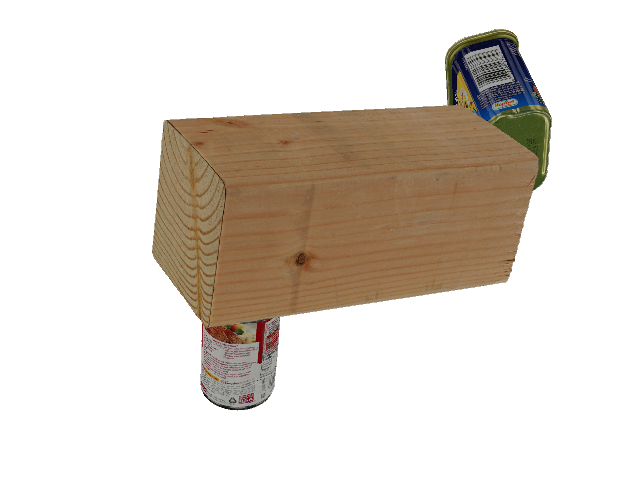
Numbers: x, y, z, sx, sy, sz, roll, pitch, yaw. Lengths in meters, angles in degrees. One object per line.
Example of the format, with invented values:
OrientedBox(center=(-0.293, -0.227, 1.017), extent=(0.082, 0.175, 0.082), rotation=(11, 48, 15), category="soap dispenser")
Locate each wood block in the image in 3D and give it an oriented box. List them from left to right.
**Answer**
OrientedBox(center=(0.015, -0.020, 0.637), extent=(0.205, 0.091, 0.090), rotation=(-6, 31, -29), category="wood block")

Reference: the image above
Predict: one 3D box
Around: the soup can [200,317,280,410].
OrientedBox(center=(-0.070, 0.089, 0.933), extent=(0.068, 0.102, 0.068), rotation=(4, 34, -3), category="soup can")

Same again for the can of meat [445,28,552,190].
OrientedBox(center=(0.134, -0.091, 0.801), extent=(0.057, 0.084, 0.102), rotation=(-14, -37, -1), category="can of meat")
